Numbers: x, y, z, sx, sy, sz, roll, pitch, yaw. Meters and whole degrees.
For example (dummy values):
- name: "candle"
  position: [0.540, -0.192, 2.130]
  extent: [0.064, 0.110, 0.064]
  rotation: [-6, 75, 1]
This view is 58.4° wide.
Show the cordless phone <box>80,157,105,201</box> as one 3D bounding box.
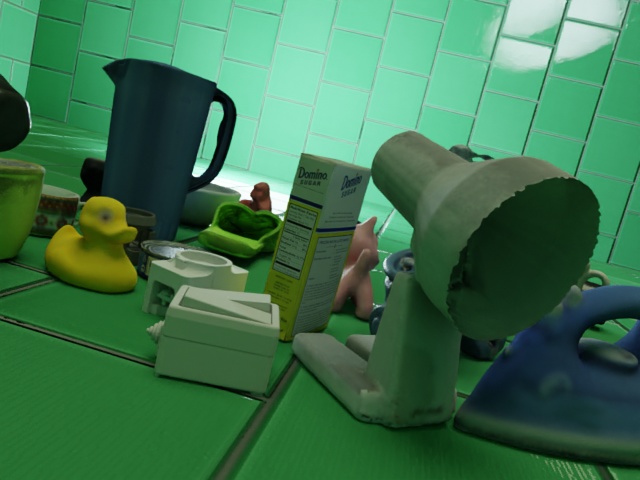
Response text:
- name: "cordless phone"
  position: [-0.303, -0.127, 0.915]
  extent: [0.147, 0.185, 0.094]
  rotation: [17, 9, 17]

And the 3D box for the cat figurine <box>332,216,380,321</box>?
- name: "cat figurine"
  position: [0.045, 0.026, 0.719]
  extent: [0.067, 0.118, 0.128]
  rotation: [13, 9, -5]

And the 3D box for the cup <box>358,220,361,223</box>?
- name: "cup"
  position: [0.008, 0.003, 0.879]
  extent: [0.118, 0.095, 0.091]
  rotation: [8, 10, -33]

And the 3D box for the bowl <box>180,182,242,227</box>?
- name: "bowl"
  position: [-0.228, -0.067, 1.018]
  extent: [0.167, 0.075, 0.167]
  rotation: [14, 9, -2]

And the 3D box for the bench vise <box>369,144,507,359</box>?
- name: "bench vise"
  position: [0.151, 0.014, 0.619]
  extent: [0.121, 0.220, 0.208]
  rotation: [20, 10, 33]

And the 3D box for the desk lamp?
- name: "desk lamp"
  position: [0.079, 0.029, 0.432]
  extent: [0.118, 0.213, 0.202]
  rotation: [8, 10, -32]

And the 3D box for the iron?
- name: "iron"
  position: [0.235, 0.098, 0.482]
  extent: [0.259, 0.141, 0.118]
  rotation: [10, 10, -26]

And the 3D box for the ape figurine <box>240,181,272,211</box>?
- name: "ape figurine"
  position: [-0.128, -0.076, 1.178]
  extent: [0.076, 0.092, 0.077]
  rotation: [7, 11, -37]

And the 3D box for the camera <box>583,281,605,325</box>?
- name: "camera"
  position: [0.429, 0.088, 0.990]
  extent: [0.136, 0.101, 0.144]
  rotation: [20, 10, 34]

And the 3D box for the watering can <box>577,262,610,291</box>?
- name: "watering can"
  position: [0.354, 0.036, 0.888]
  extent: [0.172, 0.194, 0.101]
  rotation: [15, 9, 5]

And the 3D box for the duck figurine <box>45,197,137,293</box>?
- name: "duck figurine"
  position: [-0.224, -0.002, 0.574]
  extent: [0.104, 0.086, 0.078]
  rotation: [18, 10, 27]

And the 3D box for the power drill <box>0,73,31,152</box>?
- name: "power drill"
  position: [-0.351, -0.081, 0.464]
  extent: [0.229, 0.208, 0.076]
  rotation: [16, 9, 11]
